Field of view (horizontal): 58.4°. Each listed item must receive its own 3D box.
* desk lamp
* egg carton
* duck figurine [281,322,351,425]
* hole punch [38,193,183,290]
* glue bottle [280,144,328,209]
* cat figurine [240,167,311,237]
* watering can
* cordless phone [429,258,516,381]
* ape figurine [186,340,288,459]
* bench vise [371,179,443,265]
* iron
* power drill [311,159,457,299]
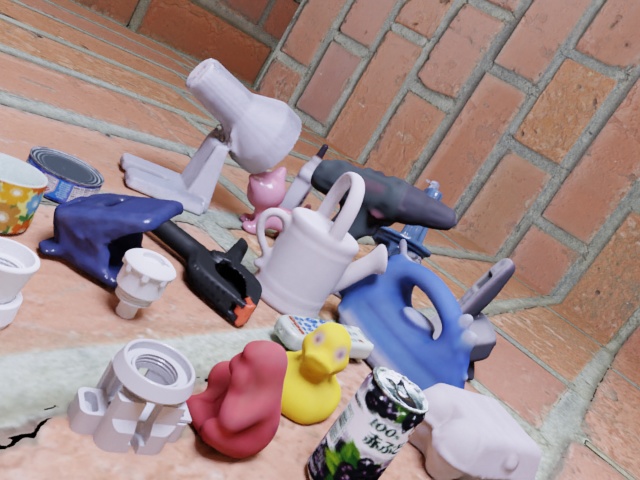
[{"bbox_3d":[-0.158,-0.149,0.866,0.204,0.213,0.117,22,17,-36],"label":"desk lamp"},{"bbox_3d":[0.163,0.214,0.612,0.151,0.069,0.107,23,17,-33],"label":"egg carton"},{"bbox_3d":[-0.001,0.118,0.556,0.077,0.086,0.105,34,14,6],"label":"duck figurine"},{"bbox_3d":[-0.203,-0.016,0.569,0.101,0.091,0.108,31,14,-4],"label":"hole punch"},{"bbox_3d":[-0.033,-0.103,1.066,0.037,0.173,0.078,32,14,0],"label":"glue bottle"},{"bbox_3d":[-0.075,-0.061,0.945,0.128,0.117,0.067,27,15,-21],"label":"cat figurine"},{"bbox_3d":[0.006,0.002,0.745,0.173,0.194,0.100,21,18,-38],"label":"watering can"},{"bbox_3d":[0.247,0.112,0.905,0.094,0.185,0.147,31,14,-4],"label":"cordless phone"},{"bbox_3d":[-0.056,0.114,0.435,0.076,0.092,0.078,32,14,-1],"label":"ape figurine"},{"bbox_3d":[0.175,0.003,1.053,0.122,0.219,0.207,25,15,-27],"label":"bench vise"},{"bbox_3d":[0.131,0.112,0.747,0.119,0.141,0.257,21,18,-38],"label":"iron"},{"bbox_3d":[0.068,-0.015,0.904,0.229,0.208,0.076,33,14,6],"label":"power drill"}]
